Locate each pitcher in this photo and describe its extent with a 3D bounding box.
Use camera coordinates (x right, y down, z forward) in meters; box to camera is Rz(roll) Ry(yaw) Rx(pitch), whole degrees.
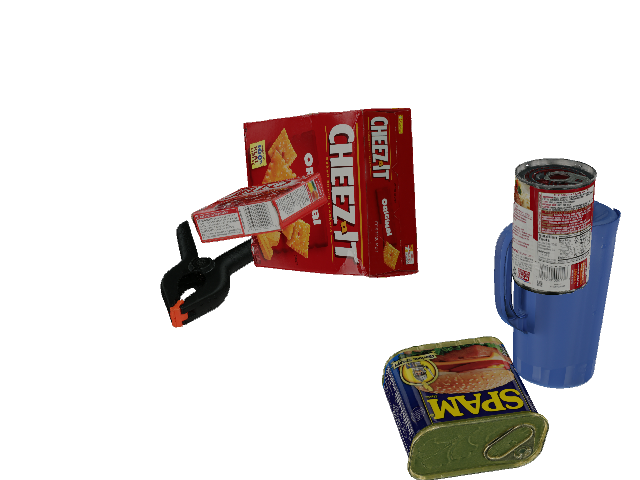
[{"bbox_3d":[0.305,0.068,1.400,0.149,0.243,0.145,5,21,13],"label":"pitcher"}]

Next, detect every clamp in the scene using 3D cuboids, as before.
[{"bbox_3d":[-0.126,0.036,1.241,0.120,0.039,0.171,-2,40,12],"label":"clamp"}]

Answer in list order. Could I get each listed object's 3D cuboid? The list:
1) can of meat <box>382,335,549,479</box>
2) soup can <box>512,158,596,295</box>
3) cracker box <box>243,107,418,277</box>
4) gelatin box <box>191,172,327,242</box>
[{"bbox_3d":[0.102,0.120,0.779,0.102,0.057,0.084,-6,40,-12],"label":"can of meat"},{"bbox_3d":[0.201,-0.012,0.923,0.068,0.102,0.068,-2,24,1],"label":"soup can"},{"bbox_3d":[0.005,-0.049,1.108,0.071,0.164,0.214,-7,6,-35],"label":"cracker box"},{"bbox_3d":[-0.051,-0.028,0.886,0.089,0.030,0.073,-8,15,36],"label":"gelatin box"}]
